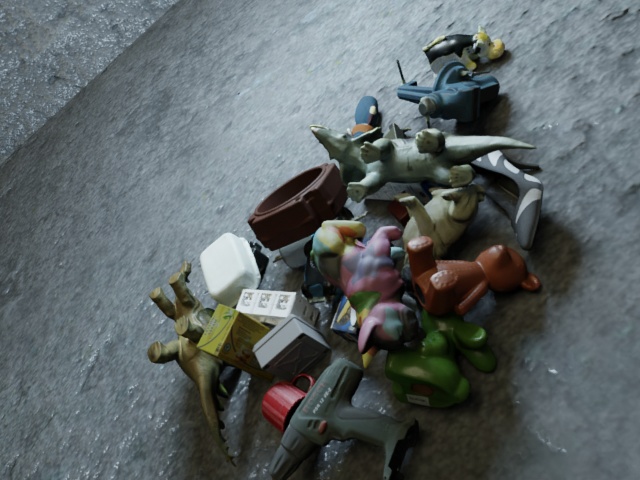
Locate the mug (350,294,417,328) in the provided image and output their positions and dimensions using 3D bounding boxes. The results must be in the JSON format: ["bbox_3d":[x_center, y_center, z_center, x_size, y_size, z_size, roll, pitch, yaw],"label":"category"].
[{"bbox_3d":[0.116,0.110,0.950,0.081,0.107,0.109,121,161,-71],"label":"mug"}]

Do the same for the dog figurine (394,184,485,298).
[{"bbox_3d":[0.222,0.003,0.967,0.172,0.190,0.121,-10,9,14],"label":"dog figurine"}]

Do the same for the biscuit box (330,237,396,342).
[{"bbox_3d":[0.090,0.094,1.037,0.059,0.062,0.202,4,64,38],"label":"biscuit box"}]

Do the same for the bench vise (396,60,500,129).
[{"bbox_3d":[0.244,-0.299,1.120,0.224,0.128,0.241,-35,38,-25],"label":"bench vise"}]

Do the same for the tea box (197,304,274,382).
[{"bbox_3d":[-0.149,0.207,1.069,0.068,0.169,0.098,9,65,42],"label":"tea box"}]

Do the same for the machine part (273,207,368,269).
[{"bbox_3d":[-0.002,-0.004,1.167,0.243,0.079,0.079,-26,48,21],"label":"machine part"}]

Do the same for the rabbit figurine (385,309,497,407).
[{"bbox_3d":[0.195,0.170,0.868,0.159,0.121,0.170,-3,46,32],"label":"rabbit figurine"}]

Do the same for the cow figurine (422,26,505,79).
[{"bbox_3d":[0.319,-0.427,1.198,0.167,0.098,0.068,-11,49,32],"label":"cow figurine"}]

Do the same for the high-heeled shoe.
[{"bbox_3d":[0.314,-0.080,0.952,0.145,0.086,0.249,6,44,18],"label":"high-heeled shoe"}]

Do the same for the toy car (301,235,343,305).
[{"bbox_3d":[0.031,0.057,1.079,0.109,0.103,0.161,-16,60,44],"label":"toy car"}]

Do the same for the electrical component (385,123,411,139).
[{"bbox_3d":[0.173,-0.213,1.204,0.078,0.045,0.102,-54,32,38],"label":"electrical component"}]

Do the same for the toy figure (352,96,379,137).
[{"bbox_3d":[0.107,-0.272,1.283,0.058,0.064,0.154,11,68,1],"label":"toy figure"}]

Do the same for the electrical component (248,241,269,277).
[{"bbox_3d":[-0.189,0.065,1.281,0.115,0.058,0.134,3,63,37],"label":"electrical component"}]

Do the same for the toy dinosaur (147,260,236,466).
[{"bbox_3d":[-0.249,0.226,1.113,0.105,0.198,0.472,-32,45,15],"label":"toy dinosaur"}]

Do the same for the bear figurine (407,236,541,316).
[{"bbox_3d":[0.251,0.048,0.866,0.196,0.131,0.120,-18,47,-4],"label":"bear figurine"}]

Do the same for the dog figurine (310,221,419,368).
[{"bbox_3d":[0.064,0.084,0.850,0.192,0.108,0.219,6,59,11],"label":"dog figurine"}]

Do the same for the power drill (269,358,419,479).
[{"bbox_3d":[0.045,0.325,0.879,0.208,0.085,0.232,15,69,37],"label":"power drill"}]

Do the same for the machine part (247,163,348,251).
[{"bbox_3d":[-0.045,-0.076,1.165,0.201,0.087,0.201,-21,22,30],"label":"machine part"}]

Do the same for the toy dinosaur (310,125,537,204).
[{"bbox_3d":[0.176,-0.153,0.990,0.405,0.131,0.192,2,23,19],"label":"toy dinosaur"}]
